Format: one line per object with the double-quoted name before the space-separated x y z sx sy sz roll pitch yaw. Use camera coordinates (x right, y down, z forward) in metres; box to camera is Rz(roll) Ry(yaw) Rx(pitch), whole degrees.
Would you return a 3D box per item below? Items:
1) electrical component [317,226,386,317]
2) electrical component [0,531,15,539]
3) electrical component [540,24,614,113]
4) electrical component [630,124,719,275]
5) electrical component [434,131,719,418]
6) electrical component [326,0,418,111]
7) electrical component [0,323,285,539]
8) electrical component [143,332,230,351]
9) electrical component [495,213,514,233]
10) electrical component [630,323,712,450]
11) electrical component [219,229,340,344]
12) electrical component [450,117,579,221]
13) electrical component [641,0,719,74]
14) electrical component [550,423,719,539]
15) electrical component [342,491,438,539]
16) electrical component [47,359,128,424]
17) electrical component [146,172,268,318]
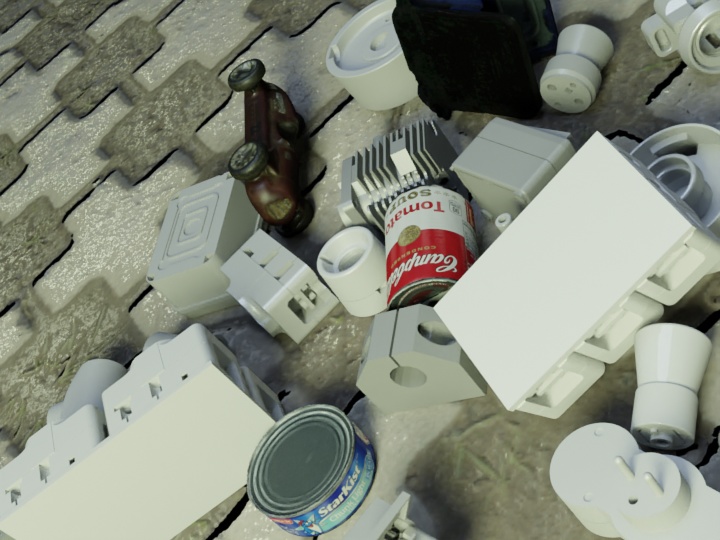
"electrical component" 0.000 0.000 0.821 0.055 0.047 0.055 -23 41 21
"electrical component" -0.268 0.197 0.849 0.080 0.051 0.080 -23 41 21
"electrical component" 0.168 -0.156 0.836 0.045 0.045 0.055 0 54 40
"electrical component" 0.213 -0.044 0.692 0.099 0.064 0.099 -26 49 33
"electrical component" 0.132 0.007 0.653 0.150 0.062 0.089 -49 52 18
"electrical component" 0.030 -0.192 0.974 0.108 0.060 0.108 -23 41 21
"electrical component" -0.154 0.133 0.772 0.186 0.105 0.060 -37 38 5
"electrical component" -0.138 0.071 0.874 0.065 0.044 0.044 -5 49 31
"electrical component" 0.111 -0.015 0.731 0.035 0.061 0.035 -25 40 22
"electrical component" 0.175 0.069 0.613 0.044 0.044 0.065 -7 53 35
"electrical component" -0.069 0.015 0.861 0.055 0.050 0.089 -46 38 -7
"electrical component" 0.117 -0.069 0.778 0.061 0.061 0.096 -48 38 -10
"electrical component" 0.252 -0.177 0.777 0.078 0.058 0.057 -30 36 12
"electrical component" 0.153 0.119 0.554 0.052 0.073 0.138 -49 39 -11
"electrical component" 0.023 0.171 0.613 0.064 0.081 0.042 25 45 21
"electrical component" -0.234 0.123 0.899 0.079 0.043 0.077 -23 41 21
"electrical component" -0.131 -0.021 0.944 0.078 0.057 0.113 -18 43 27
